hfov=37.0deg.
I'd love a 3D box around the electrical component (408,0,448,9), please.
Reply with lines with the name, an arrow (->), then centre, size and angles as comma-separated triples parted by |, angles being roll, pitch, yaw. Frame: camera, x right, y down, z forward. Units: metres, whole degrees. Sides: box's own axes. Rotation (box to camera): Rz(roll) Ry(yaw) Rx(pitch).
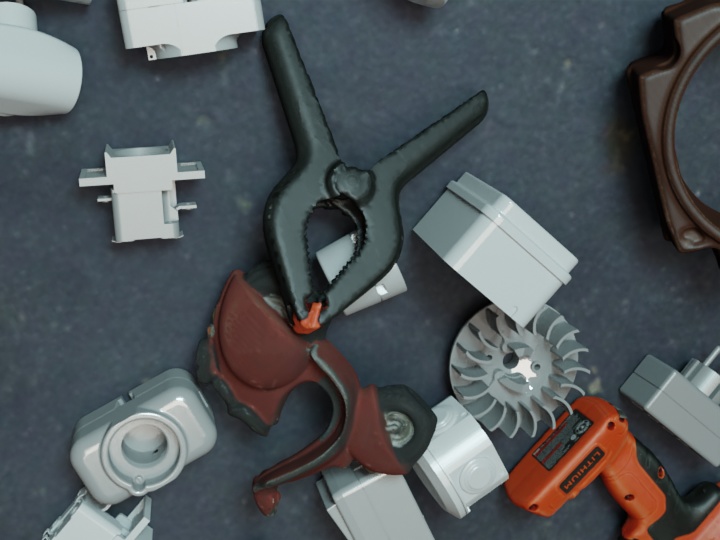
electrical component -> 0.035, -0.214, 0.706 | 0.080, 0.080, 0.051 | 37, 87, -16

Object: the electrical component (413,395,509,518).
electrical component -> 0.066, 0.136, 0.785 | 0.051, 0.080, 0.080 | -33, 106, -9

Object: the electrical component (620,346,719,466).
electrical component -> 0.261, 0.094, 0.832 | 0.083, 0.047, 0.075 | 38, 92, -16

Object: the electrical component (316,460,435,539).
electrical component -> 0.014, 0.182, 0.792 | 0.061, 0.061, 0.096 | -27, 106, -5

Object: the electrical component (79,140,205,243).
electrical component -> -0.145, -0.052, 0.721 | 0.081, 0.042, 0.063 | -4, 104, -10

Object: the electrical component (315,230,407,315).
electrical component -> 0.000, 0.000, 0.756 | 0.047, 0.055, 0.055 | -26, 105, -2

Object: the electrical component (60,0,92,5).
electrical component -> -0.204, -0.213, 0.674 | 0.077, 0.044, 0.079 | 7, 100, -13

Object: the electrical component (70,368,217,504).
electrical component -> -0.150, 0.116, 0.746 | 0.095, 0.059, 0.053 | -29, 106, -5

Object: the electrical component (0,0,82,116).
electrical component -> -0.223, -0.142, 0.681 | 0.077, 0.044, 0.079 | 4, 67, -38

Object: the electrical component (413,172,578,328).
electrical component -> 0.091, -0.017, 0.741 | 0.078, 0.113, 0.057 | 39, 95, -16

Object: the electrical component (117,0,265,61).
electrical component -> -0.111, -0.169, 0.699 | 0.089, 0.050, 0.055 | -10, 103, -9

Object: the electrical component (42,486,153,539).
electrical component -> -0.187, 0.191, 0.764 | 0.064, 0.042, 0.081 | 40, 91, -13
